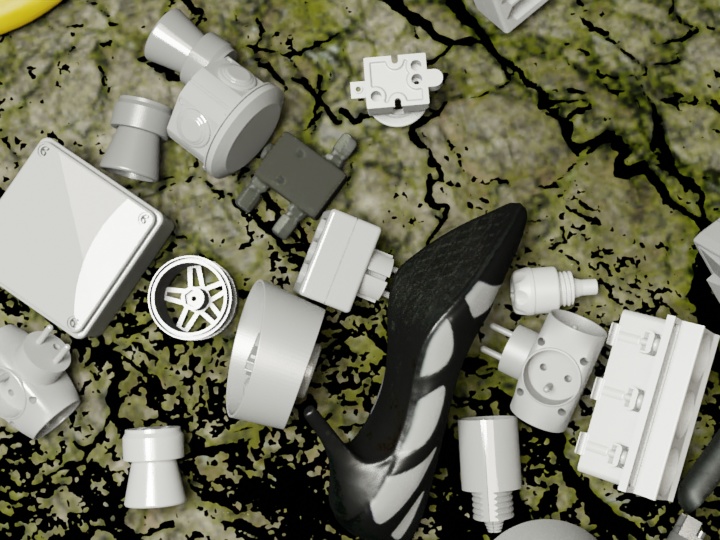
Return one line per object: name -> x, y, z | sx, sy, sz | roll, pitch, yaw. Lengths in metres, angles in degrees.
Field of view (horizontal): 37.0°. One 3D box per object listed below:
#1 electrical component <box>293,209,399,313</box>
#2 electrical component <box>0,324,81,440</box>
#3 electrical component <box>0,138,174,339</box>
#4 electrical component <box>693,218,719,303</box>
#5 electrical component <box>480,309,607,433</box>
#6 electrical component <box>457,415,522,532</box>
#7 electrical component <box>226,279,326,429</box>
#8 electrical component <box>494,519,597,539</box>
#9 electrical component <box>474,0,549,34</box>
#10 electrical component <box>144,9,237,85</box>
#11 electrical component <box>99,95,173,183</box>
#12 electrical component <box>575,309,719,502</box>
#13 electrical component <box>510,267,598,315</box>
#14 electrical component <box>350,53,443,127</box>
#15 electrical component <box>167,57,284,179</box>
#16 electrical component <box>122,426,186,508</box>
electrical component -> 0.000, 0.000, 0.786 | 0.077, 0.047, 0.065 | 22, 88, -9
electrical component -> -0.238, 0.071, 0.784 | 0.077, 0.044, 0.079 | 47, 120, 5
electrical component -> -0.213, -0.022, 0.793 | 0.109, 0.056, 0.108 | 34, 88, 5
electrical component -> 0.279, -0.004, 0.751 | 0.061, 0.096, 0.061 | -37, 114, 0
electrical component -> 0.125, 0.064, 0.768 | 0.079, 0.044, 0.077 | 25, 107, 18
electrical component -> 0.094, 0.147, 0.771 | 0.043, 0.043, 0.081 | -3, 86, 3
electrical component -> -0.063, 0.061, 0.761 | 0.064, 0.099, 0.099 | 19, 87, -2
electrical component -> 0.134, 0.234, 0.745 | 0.108, 0.060, 0.108 | 0, 95, -3
electrical component -> 0.096, -0.226, 0.791 | 0.047, 0.065, 0.076 | -40, 56, 0
electrical component -> -0.126, -0.162, 0.804 | 0.055, 0.045, 0.045 | 34, 88, 4
electrical component -> -0.166, -0.097, 0.801 | 0.045, 0.045, 0.055 | 13, 86, 4
electrical component -> 0.201, 0.093, 0.756 | 0.063, 0.079, 0.121 | 15, 87, 34
electrical component -> 0.142, 0.014, 0.783 | 0.061, 0.035, 0.035 | -4, 86, 0
electrical component -> 0.027, -0.132, 0.788 | 0.066, 0.055, 0.048 | -4, 86, 3
electrical component -> -0.097, -0.111, 0.782 | 0.051, 0.080, 0.080 | 38, 89, 10
electrical component -> -0.150, 0.143, 0.784 | 0.045, 0.045, 0.055 | -3, 85, 3
